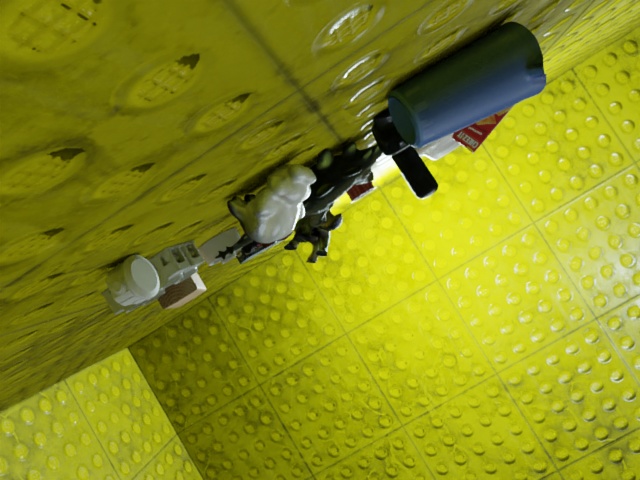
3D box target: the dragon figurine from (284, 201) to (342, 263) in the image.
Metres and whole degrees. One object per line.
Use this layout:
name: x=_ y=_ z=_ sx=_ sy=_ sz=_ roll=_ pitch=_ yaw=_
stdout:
dragon figurine: x=0.005 y=-0.076 z=1.509 sx=0.404 sy=0.121 sz=0.248 roll=-37 pitch=-150 yaw=56

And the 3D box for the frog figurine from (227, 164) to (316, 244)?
frog figurine: x=-0.067 y=-0.065 z=0.909 sx=0.158 sy=0.124 sz=0.137 roll=-20 pitch=163 yaw=24

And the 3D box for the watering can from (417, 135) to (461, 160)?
watering can: x=0.369 y=-0.314 z=1.614 sx=0.221 sy=0.104 sz=0.351 roll=-34 pitch=177 yaw=30
